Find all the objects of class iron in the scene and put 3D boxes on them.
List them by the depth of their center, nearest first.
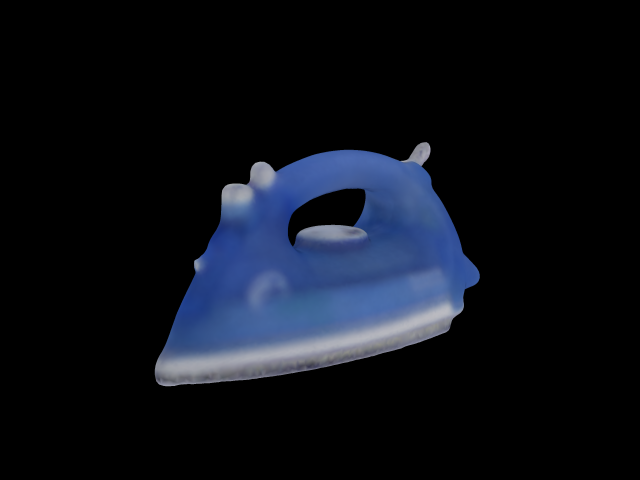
[{"bbox_3d":[0.004,0.001,0.400,0.259,0.141,0.118,-8,11,-43],"label":"iron"}]
